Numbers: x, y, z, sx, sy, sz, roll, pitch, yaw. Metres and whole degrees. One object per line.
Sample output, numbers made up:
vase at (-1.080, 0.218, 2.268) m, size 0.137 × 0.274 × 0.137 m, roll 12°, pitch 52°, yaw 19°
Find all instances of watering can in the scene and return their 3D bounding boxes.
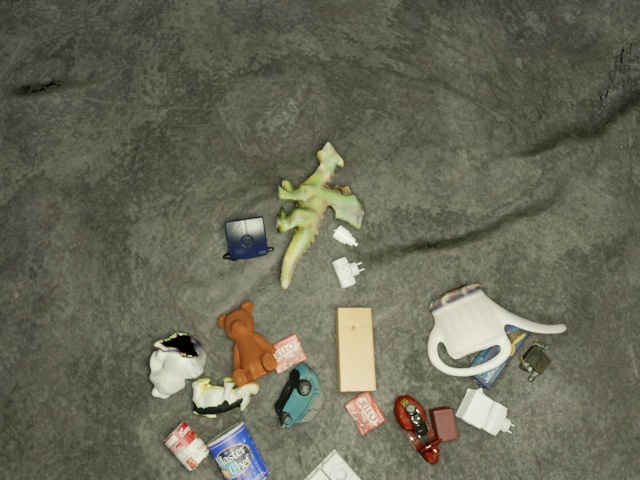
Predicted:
watering can at (0.435, 0.217, 1.357) m, size 0.346 × 0.103 × 0.228 m, roll -26°, pitch 70°, yaw 11°

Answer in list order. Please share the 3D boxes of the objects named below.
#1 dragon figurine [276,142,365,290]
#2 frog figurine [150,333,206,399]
dragon figurine at (0.004, -0.071, 1.412) m, size 0.243 × 0.121 × 0.415 m, roll -2°, pitch 76°, yaw -2°
frog figurine at (-0.366, 0.326, 1.317) m, size 0.137 × 0.125 × 0.157 m, roll 10°, pitch 113°, yaw -11°
